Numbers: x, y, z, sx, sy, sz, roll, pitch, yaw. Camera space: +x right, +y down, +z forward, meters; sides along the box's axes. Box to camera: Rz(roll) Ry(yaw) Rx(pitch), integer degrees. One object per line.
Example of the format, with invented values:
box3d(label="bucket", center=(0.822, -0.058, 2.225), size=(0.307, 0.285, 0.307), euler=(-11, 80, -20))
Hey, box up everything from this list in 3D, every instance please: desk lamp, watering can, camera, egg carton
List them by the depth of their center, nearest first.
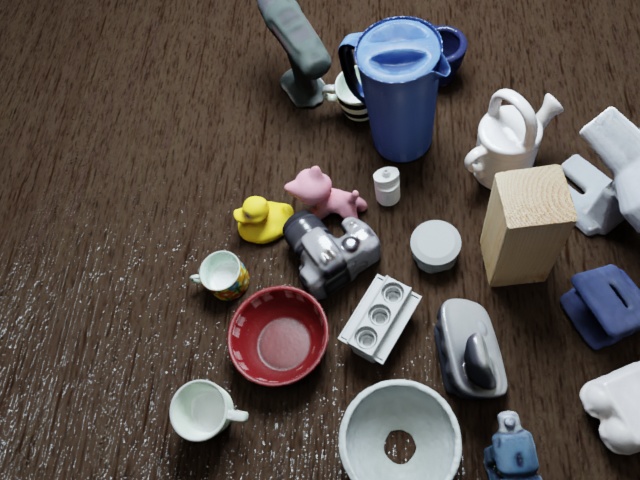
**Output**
box3d(label="egg carton", center=(0.441, 0.224, 0.781), size=(0.150, 0.069, 0.107), euler=(-23, 63, -2))
box3d(label="desk lamp", center=(0.443, -0.089, 0.853), size=(0.118, 0.214, 0.202), euler=(-37, 64, -9))
box3d(label="watering can", center=(0.311, -0.174, 0.928), size=(0.100, 0.194, 0.173), euler=(32, 73, 22))
box3d(label="camera", center=(0.009, 0.003, 0.943), size=(0.143, 0.101, 0.136), euler=(-34, 64, -8))

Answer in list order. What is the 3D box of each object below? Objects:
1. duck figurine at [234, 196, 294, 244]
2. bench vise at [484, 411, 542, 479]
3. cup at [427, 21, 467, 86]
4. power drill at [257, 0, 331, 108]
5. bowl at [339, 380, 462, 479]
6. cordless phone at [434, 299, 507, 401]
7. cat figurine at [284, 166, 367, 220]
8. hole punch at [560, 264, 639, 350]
box3d(label="duck figurine", center=(-0.100, -0.045, 0.992), size=(0.104, 0.086, 0.077), euler=(-14, 63, 2))
box3d(label="bench vise", center=(0.243, 0.315, 0.684), size=(0.121, 0.220, 0.207), euler=(-26, 63, -4))
box3d(label="cup", center=(0.222, -0.349, 1.084), size=(0.091, 0.095, 0.117), euler=(-25, 63, -3))
box3d(label="power drill", center=(-0.050, -0.358, 1.069), size=(0.075, 0.209, 0.229), euler=(-32, 63, -6))
box3d(label="bowl", center=(0.112, 0.285, 0.802), size=(0.167, 0.075, 0.167), euler=(-4, 64, 8))
box3d(label="cordless phone", center=(0.212, 0.139, 0.795), size=(0.094, 0.185, 0.147), euler=(-13, 63, 3))
box3d(label="cat figurine", center=(0.010, -0.080, 0.974), size=(0.127, 0.118, 0.067), euler=(15, 67, 16))
box3d(label="hole punch", center=(0.423, 0.090, 0.838), size=(0.101, 0.091, 0.108), euler=(-25, 63, -3))
